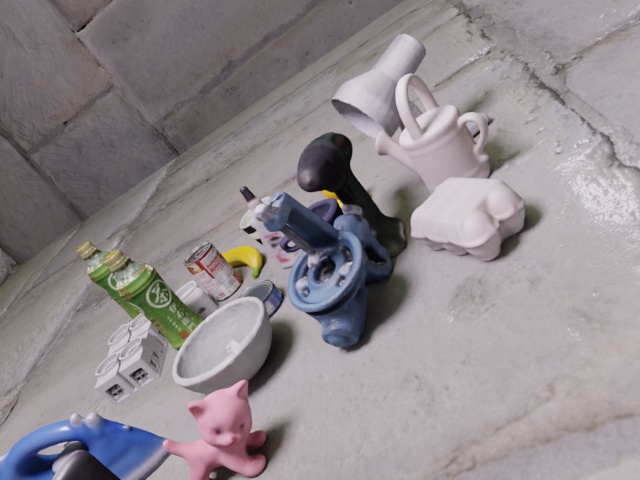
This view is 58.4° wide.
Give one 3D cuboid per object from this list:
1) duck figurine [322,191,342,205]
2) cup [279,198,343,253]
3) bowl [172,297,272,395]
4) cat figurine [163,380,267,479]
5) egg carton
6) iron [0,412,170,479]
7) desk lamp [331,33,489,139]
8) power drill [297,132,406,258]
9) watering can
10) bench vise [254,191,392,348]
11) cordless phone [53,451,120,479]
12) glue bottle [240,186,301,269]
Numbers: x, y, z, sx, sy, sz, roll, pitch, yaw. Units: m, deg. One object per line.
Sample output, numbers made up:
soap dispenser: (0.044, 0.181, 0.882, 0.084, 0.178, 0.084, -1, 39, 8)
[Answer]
duck figurine: (0.032, -0.078, 1.046, 0.105, 0.086, 0.077, -46, 25, -19)
cup: (0.003, 0.002, 0.928, 0.117, 0.095, 0.091, -36, 23, 4)
bowl: (-0.129, 0.166, 0.838, 0.167, 0.075, 0.167, -31, 24, 16)
cat figurine: (-0.121, 0.224, 0.665, 0.127, 0.118, 0.067, -32, 24, 12)
egg carton: (0.191, -0.029, 0.750, 0.107, 0.069, 0.150, -45, 24, -16)
iron: (-0.347, 0.305, 0.807, 0.258, 0.142, 0.118, -32, 24, 13)
desk lamp: (0.151, -0.231, 0.997, 0.203, 0.214, 0.117, -41, 24, -9)
power drill: (0.043, -0.066, 0.851, 0.075, 0.209, 0.229, -30, 25, 18)
watering can: (0.163, -0.158, 0.868, 0.172, 0.194, 0.101, -27, 26, 23)
bench vise: (-0.003, 0.008, 0.765, 0.121, 0.220, 0.207, -29, 25, 18)
cordless phone: (-0.211, 0.306, 0.554, 0.094, 0.185, 0.148, -19, 29, 36)
glue bottle: (-0.085, -0.026, 1.006, 0.078, 0.173, 0.037, -22, 28, 32)
